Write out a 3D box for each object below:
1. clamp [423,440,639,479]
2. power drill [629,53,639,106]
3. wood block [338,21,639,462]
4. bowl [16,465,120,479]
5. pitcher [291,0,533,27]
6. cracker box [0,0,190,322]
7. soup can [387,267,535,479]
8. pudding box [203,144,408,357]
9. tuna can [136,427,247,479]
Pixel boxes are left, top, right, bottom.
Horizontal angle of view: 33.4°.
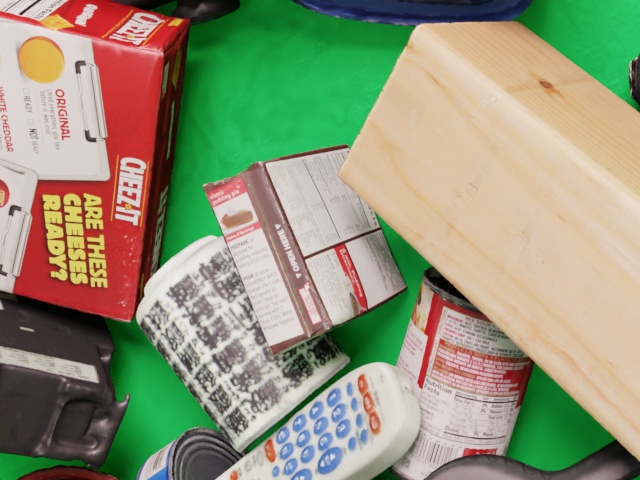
[{"bbox_3d":[0.106,0.148,0.491,0.172,0.039,0.120,-13,62,14],"label":"clamp"},{"bbox_3d":[0.236,-0.009,0.485,0.185,0.057,0.188,1,99,26],"label":"power drill"},{"bbox_3d":[0.120,-0.004,0.477,0.206,0.090,0.090,45,126,25],"label":"wood block"},{"bbox_3d":[-0.132,0.209,0.657,0.162,0.055,0.162,3,99,20],"label":"bowl"},{"bbox_3d":[0.000,-0.185,0.493,0.243,0.145,0.149,3,90,10],"label":"pitcher"},{"bbox_3d":[-0.188,-0.061,0.585,0.213,0.072,0.164,13,120,2],"label":"cracker box"},{"bbox_3d":[0.073,0.073,0.553,0.068,0.068,0.102,19,104,17],"label":"soup can"},{"bbox_3d":[-0.004,0.001,0.547,0.039,0.113,0.090,-24,88,24],"label":"pudding box"},{"bbox_3d":[-0.064,0.152,0.607,0.034,0.086,0.086,-36,84,23],"label":"tuna can"}]
